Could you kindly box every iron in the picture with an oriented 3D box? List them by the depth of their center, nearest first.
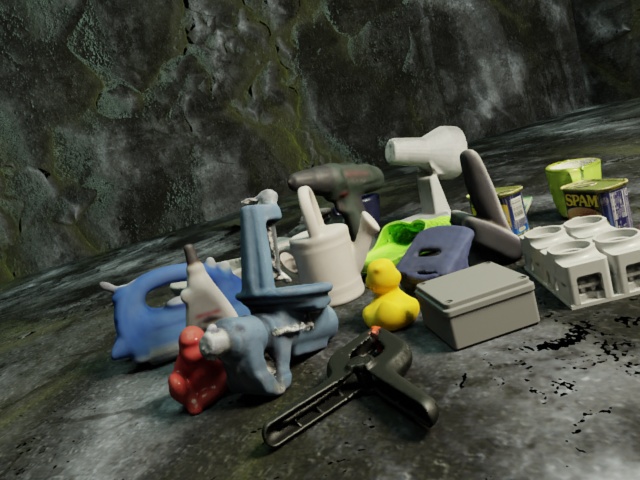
[{"bbox_3d":[-0.212,0.097,0.912,0.259,0.141,0.118,-18,11,-15],"label":"iron"}]

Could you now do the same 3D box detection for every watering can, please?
[{"bbox_3d":[0.009,0.003,0.935,0.173,0.194,0.100,-18,11,-12],"label":"watering can"}]

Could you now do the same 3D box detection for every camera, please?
[{"bbox_3d":[0.016,-0.022,1.319,0.136,0.101,0.143,-10,12,27],"label":"camera"}]

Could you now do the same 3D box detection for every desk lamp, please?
[{"bbox_3d":[0.238,-0.140,1.295,0.203,0.214,0.117,-19,11,-19],"label":"desk lamp"}]

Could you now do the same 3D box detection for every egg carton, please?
[{"bbox_3d":[-0.091,0.039,1.242,0.107,0.069,0.150,-21,12,-27],"label":"egg carton"}]

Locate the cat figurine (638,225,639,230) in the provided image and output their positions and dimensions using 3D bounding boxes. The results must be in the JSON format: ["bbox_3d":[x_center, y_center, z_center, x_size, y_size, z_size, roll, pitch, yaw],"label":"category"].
[{"bbox_3d":[0.472,-0.051,0.744,0.067,0.118,0.127,-19,11,-15],"label":"cat figurine"}]

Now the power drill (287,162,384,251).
[{"bbox_3d":[0.050,-0.061,1.171,0.230,0.208,0.075,-24,13,-37],"label":"power drill"}]

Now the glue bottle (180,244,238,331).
[{"bbox_3d":[-0.158,0.088,0.790,0.078,0.173,0.037,-18,11,-13],"label":"glue bottle"}]

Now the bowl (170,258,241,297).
[{"bbox_3d":[-0.195,0.093,1.095,0.167,0.075,0.167,-15,10,3],"label":"bowl"}]

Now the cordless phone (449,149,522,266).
[{"bbox_3d":[0.253,-0.058,0.916,0.094,0.185,0.147,-16,10,-4],"label":"cordless phone"}]

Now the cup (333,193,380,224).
[{"bbox_3d":[0.096,-0.055,1.391,0.117,0.095,0.091,-15,10,5],"label":"cup"}]

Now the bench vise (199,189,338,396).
[{"bbox_3d":[-0.059,0.057,0.674,0.121,0.220,0.208,-12,11,18],"label":"bench vise"}]

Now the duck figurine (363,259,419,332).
[{"bbox_3d":[0.088,0.069,0.769,0.077,0.086,0.104,-14,11,11],"label":"duck figurine"}]

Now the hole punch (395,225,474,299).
[{"bbox_3d":[0.167,0.034,0.822,0.101,0.091,0.108,-24,13,-38],"label":"hole punch"}]

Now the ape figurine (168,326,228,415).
[{"bbox_3d":[-0.145,0.148,0.683,0.078,0.092,0.076,-17,10,-4],"label":"ape figurine"}]
